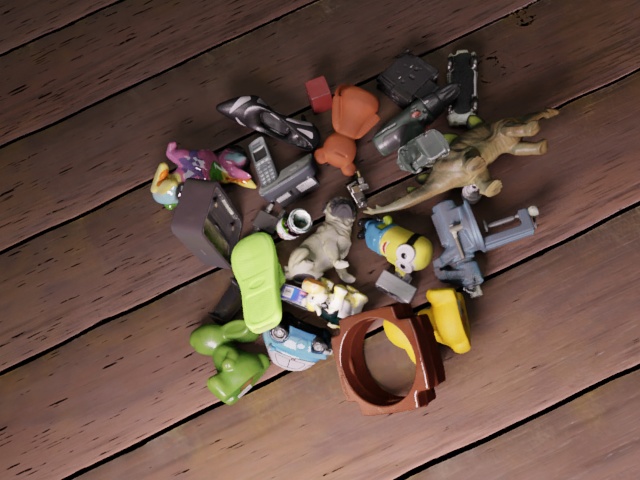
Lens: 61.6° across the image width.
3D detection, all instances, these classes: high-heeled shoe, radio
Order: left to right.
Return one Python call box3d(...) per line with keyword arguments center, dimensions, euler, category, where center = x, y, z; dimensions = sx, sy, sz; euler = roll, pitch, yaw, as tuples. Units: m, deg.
box3d(center=(-0.238, -0.033, 1.168), dimensions=(0.073, 0.229, 0.131), euler=(8, 70, 9), category="radio")
box3d(center=(-0.124, -0.266, 1.276), dimensions=(0.249, 0.086, 0.145), euler=(3, 45, -10), category="high-heeled shoe")

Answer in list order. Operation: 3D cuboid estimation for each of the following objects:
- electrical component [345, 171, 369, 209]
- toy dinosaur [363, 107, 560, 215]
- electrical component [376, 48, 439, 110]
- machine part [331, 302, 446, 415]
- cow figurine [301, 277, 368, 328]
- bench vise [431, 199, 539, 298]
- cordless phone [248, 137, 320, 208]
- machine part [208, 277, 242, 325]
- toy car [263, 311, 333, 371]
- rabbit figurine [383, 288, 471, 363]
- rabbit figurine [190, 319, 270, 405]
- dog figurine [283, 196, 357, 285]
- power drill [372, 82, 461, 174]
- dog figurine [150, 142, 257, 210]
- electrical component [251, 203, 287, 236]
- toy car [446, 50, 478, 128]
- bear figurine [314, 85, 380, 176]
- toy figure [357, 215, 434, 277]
box3d(center=(0.089, -0.115, 1.221), dimensions=(0.045, 0.102, 0.078), euler=(-32, 94, 4), category="electrical component")
box3d(center=(0.313, -0.169, 1.162), dimensions=(0.471, 0.104, 0.199), euler=(-32, 30, -7), category="toy dinosaur")
box3d(center=(0.221, -0.380, 1.301), dimensions=(0.134, 0.058, 0.115), euler=(42, 84, 17), category="electrical component")
box3d(center=(0.133, 0.234, 1.063), dimensions=(0.201, 0.087, 0.201), euler=(-22, 78, 36), category="machine part")
box3d(center=(0.018, 0.133, 1.122), dimensions=(0.068, 0.167, 0.098), euler=(30, 98, 50), category="cow figurine")
box3d(center=(0.347, -0.001, 1.132), dimensions=(0.241, 0.128, 0.224), euler=(-21, 62, 14), category="bench vise")
box3d(center=(-0.090, -0.184, 1.264), dimensions=(0.147, 0.088, 0.184), euler=(-31, 63, 15), category="cordless phone")
box3d(center=(-0.187, 0.132, 1.207), dimensions=(0.084, 0.039, 0.139), euler=(38, 75, 11), category="machine part")
box3d(center=(-0.055, 0.222, 1.140), dimensions=(0.162, 0.109, 0.102), euler=(22, 100, 2), category="toy car")
box3d(center=(0.220, 0.186, 1.116), dimensions=(0.173, 0.122, 0.162), euler=(-11, 81, 19), category="rabbit figurine")
box3d(center=(-0.199, 0.235, 1.135), dimensions=(0.159, 0.121, 0.170), euler=(-43, 73, -8), category="rabbit figurine")
box3d(center=(0.000, -0.002, 1.204), dimensions=(0.172, 0.121, 0.190), euler=(-3, 59, 2), category="dog figurine")
box3d(center=(0.225, -0.248, 1.188), dimensions=(0.232, 0.086, 0.207), euler=(-31, 36, 19), category="power drill")
box3d(center=(-0.265, -0.145, 1.270), dimensions=(0.219, 0.108, 0.191), euler=(16, 75, 9), category="dog figurine")
box3d(center=(-0.121, -0.039, 1.260), dimensions=(0.063, 0.021, 0.094), euler=(27, 78, 14), category="electrical component")
box3d(center=(0.339, -0.363, 1.282), dimensions=(0.074, 0.056, 0.201), euler=(0, 72, 14), category="toy car")
box3d(center=(0.066, -0.259, 1.268), dimensions=(0.120, 0.132, 0.195), euler=(19, 102, -7), category="bear figurine")
box3d(center=(0.162, 0.002, 1.160), dimensions=(0.089, 0.082, 0.180), euler=(-41, 46, -15), category="toy figure")
